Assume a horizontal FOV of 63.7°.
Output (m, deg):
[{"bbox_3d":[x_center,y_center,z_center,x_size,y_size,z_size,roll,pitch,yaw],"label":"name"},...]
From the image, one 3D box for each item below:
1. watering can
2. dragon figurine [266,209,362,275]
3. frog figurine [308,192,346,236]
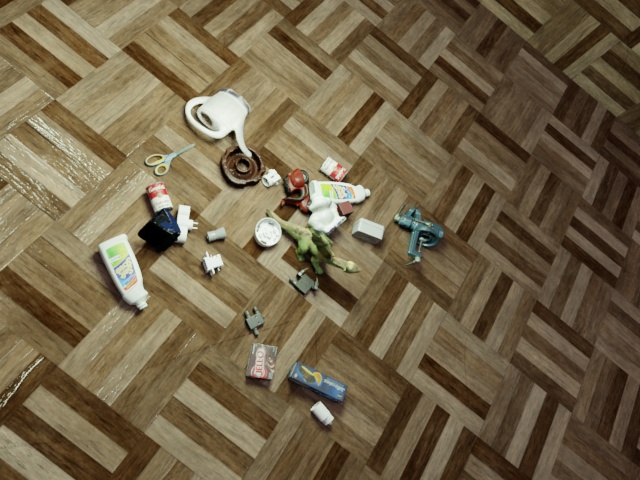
[{"bbox_3d":[-0.354,-0.464,2.001,0.349,0.102,0.228,34,62,10],"label":"watering can"},{"bbox_3d":[-0.024,0.000,1.880,0.409,0.240,0.124,39,68,-5],"label":"dragon figurine"},{"bbox_3d":[0.006,-0.100,1.993,0.138,0.122,0.160,-40,88,-11],"label":"frog figurine"}]
